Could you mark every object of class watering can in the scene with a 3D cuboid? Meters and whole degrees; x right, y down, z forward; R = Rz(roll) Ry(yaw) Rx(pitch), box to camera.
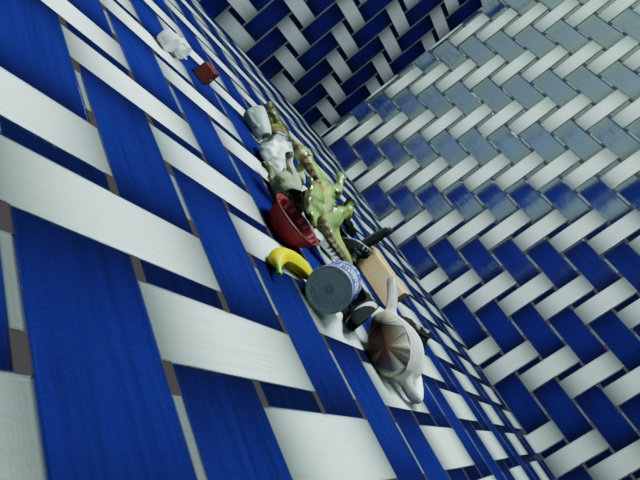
[{"bbox_3d":[0.188,0.231,1.293,0.221,0.103,0.355,40,34,-56],"label":"watering can"}]

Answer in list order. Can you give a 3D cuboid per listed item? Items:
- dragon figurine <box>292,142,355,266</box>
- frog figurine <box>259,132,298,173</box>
[{"bbox_3d":[0.004,-0.069,1.367,0.243,0.121,0.413,3,70,-65],"label":"dragon figurine"},{"bbox_3d":[-0.136,-0.250,1.642,0.135,0.122,0.162,50,42,-66],"label":"frog figurine"}]
